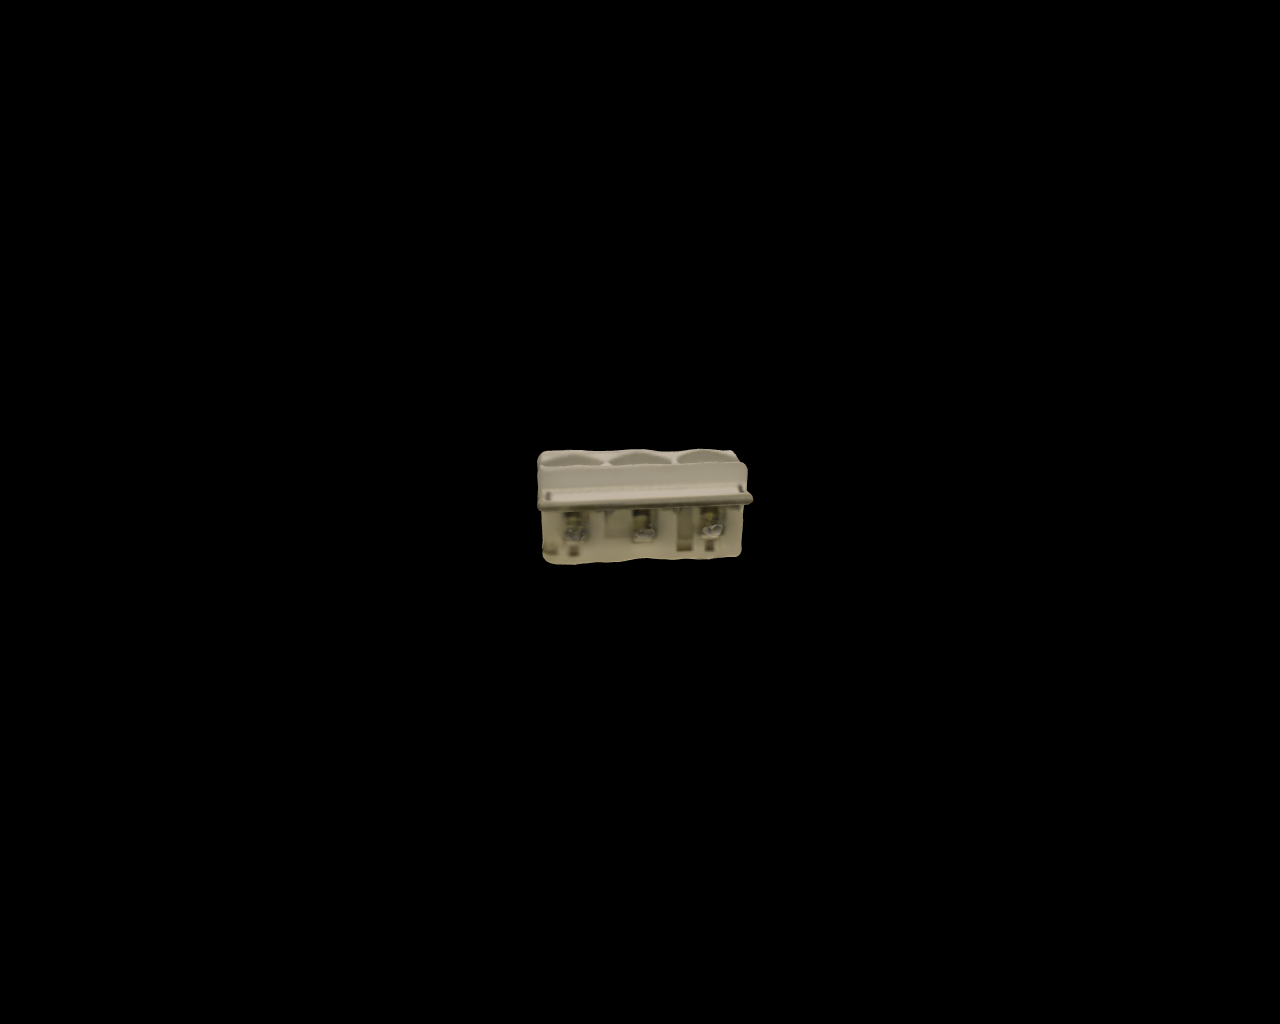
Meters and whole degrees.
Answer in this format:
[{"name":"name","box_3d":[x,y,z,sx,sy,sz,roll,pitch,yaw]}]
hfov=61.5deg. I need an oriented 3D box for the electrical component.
[{"name":"electrical component","box_3d":[0.001,-0.003,0.650,0.121,0.063,0.079,-1,16,-5]}]
